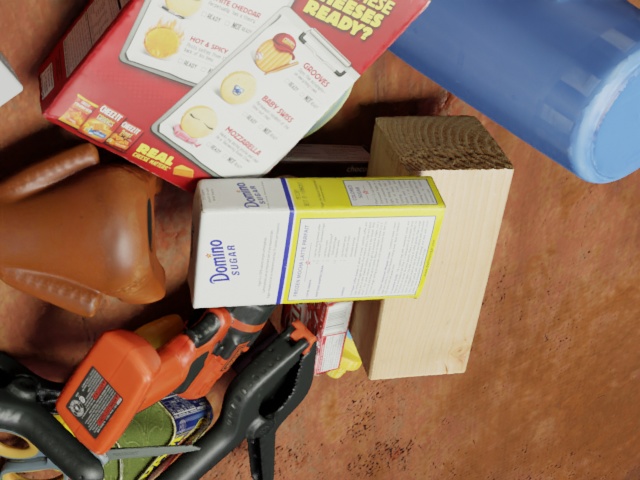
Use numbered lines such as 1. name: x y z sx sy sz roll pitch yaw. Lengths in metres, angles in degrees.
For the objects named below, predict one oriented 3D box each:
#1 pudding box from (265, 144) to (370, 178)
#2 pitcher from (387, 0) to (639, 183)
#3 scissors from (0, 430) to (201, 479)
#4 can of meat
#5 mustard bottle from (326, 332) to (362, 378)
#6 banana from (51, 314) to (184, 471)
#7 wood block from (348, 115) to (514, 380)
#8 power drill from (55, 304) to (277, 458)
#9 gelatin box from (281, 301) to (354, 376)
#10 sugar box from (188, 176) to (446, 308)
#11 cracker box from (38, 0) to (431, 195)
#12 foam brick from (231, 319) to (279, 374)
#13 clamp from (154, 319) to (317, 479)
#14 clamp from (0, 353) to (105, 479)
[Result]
1. pudding box: -0.012 -0.035 0.899 0.113 0.039 0.090 -4 127 -33
2. pitcher: 0.137 -0.152 0.743 0.149 0.243 0.145 14 114 -48
3. scissors: -0.204 0.170 0.892 0.202 0.016 0.096 -22 123 29
4. can of meat: -0.152 0.178 0.960 0.102 0.057 0.083 -50 164 14
5. mustard bottle: 0.053 0.055 1.010 0.096 0.058 0.192 8 122 -37
6. banana: -0.194 0.137 0.933 0.198 0.037 0.069 -51 163 18
7. wood block: 0.085 0.007 0.892 0.090 0.090 0.206 -3 125 -15
8. power drill: -0.106 0.081 0.835 0.187 0.057 0.185 -24 153 -57
9. gelatin box: -0.005 0.067 0.971 0.030 0.073 0.089 -12 133 -26
10. sugar box: -0.005 0.001 0.776 0.176 0.048 0.093 1 130 -13
11. cracker box: -0.061 -0.138 0.714 0.164 0.072 0.214 28 117 -36
12. foam brick: -0.059 0.101 0.979 0.053 0.051 0.078 -34 139 -4
13. clamp: -0.057 0.163 0.965 0.164 0.036 0.210 12 116 -56
14. clamp: -0.229 0.125 0.846 0.171 0.120 0.039 30 104 0
